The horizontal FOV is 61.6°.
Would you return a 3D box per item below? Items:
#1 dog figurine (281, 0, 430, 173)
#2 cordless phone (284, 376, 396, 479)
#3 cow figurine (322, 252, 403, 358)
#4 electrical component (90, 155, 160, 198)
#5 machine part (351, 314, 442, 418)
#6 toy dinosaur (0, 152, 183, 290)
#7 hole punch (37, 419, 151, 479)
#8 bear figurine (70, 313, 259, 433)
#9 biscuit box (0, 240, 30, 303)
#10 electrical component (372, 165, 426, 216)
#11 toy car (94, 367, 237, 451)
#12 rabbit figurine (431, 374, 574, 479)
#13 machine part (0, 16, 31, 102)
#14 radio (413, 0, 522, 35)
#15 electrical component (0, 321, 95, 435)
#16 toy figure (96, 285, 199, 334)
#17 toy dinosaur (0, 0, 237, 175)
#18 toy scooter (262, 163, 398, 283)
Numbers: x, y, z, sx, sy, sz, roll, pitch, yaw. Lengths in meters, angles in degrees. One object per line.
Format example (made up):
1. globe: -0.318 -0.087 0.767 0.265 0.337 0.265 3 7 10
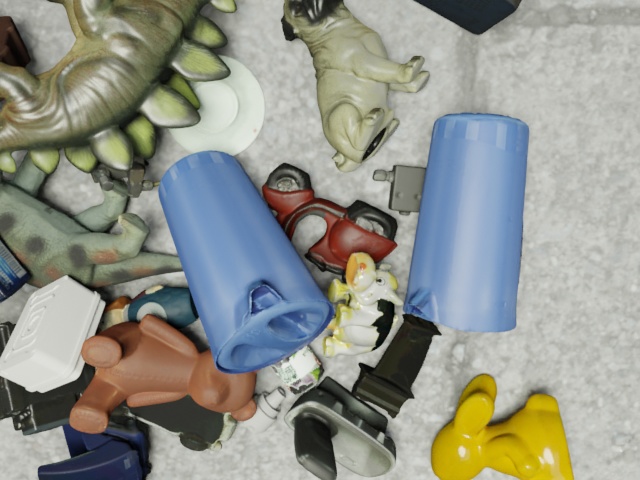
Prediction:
1. dog figurine: 0.013 -0.198 0.651 0.191 0.121 0.172 36 92 11
2. cordless phone: 0.029 0.253 0.647 0.146 0.184 0.088 36 91 -3
3. cow figurine: 0.059 0.081 0.650 0.098 0.068 0.167 4 140 -13
4. electrical component: -0.242 -0.089 0.655 0.078 0.102 0.045 -23 136 -29
5. machine part: 0.103 0.161 0.709 0.084 0.039 0.139 32 97 5
6. toy dinosaur: -0.340 -0.008 0.662 0.405 0.131 0.192 36 108 -8
7. hole punch: -0.284 0.292 0.682 0.116 0.092 0.142 8 123 2
8. bear figurine: -0.166 0.165 0.630 0.196 0.132 0.120 17 102 -1
9. biscuit box: -0.406 -0.014 0.570 0.063 0.059 0.202 -27 110 9
10. electrical component: 0.112 -0.063 0.689 0.094 0.021 0.063 6 97 -8
11. toy car: -0.205 0.211 0.710 0.202 0.056 0.073 25 89 -3
12. rabbit figurine: 0.223 0.263 0.685 0.173 0.122 0.162 -14 93 21
13. machine part: -0.429 -0.198 0.621 0.179 0.056 0.179 -3 52 4
14. radio: 0.121 -0.327 0.607 0.230 0.131 0.073 29 96 -2
15. electrical component: -0.341 0.163 0.654 0.058 0.115 0.134 -28 76 30
16. toy figure: -0.237 0.096 0.698 0.155 0.057 0.064 -12 71 4
17. toy dinosaur: -0.208 -0.199 0.573 0.471 0.105 0.198 -47 116 -5
18. toy scooter: -0.001 -0.002 0.674 0.184 0.075 0.135 26 98 0
